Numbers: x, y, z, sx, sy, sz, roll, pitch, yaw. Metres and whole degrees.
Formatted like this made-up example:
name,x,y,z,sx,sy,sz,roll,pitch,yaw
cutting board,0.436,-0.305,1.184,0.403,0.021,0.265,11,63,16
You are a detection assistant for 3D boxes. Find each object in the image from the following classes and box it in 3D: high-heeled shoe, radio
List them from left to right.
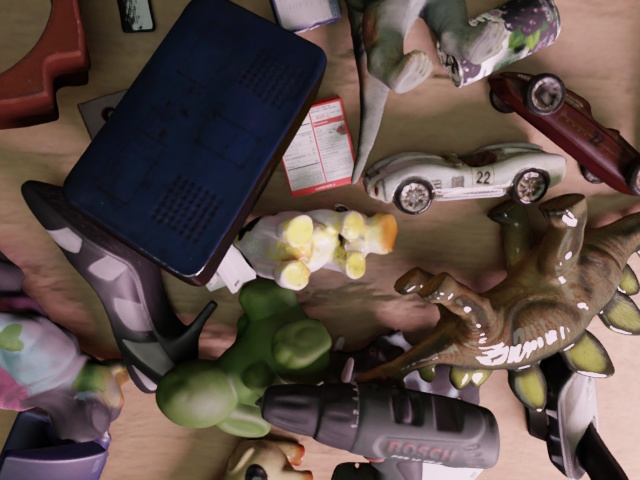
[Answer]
name,x,y,z,sx,sy,sz,roll,pitch,yaw
high-heeled shoe,-0.221,0.058,0.559,0.248,0.086,0.145,39,109,-12
radio,-0.102,-0.088,0.465,0.131,0.073,0.229,29,76,-2

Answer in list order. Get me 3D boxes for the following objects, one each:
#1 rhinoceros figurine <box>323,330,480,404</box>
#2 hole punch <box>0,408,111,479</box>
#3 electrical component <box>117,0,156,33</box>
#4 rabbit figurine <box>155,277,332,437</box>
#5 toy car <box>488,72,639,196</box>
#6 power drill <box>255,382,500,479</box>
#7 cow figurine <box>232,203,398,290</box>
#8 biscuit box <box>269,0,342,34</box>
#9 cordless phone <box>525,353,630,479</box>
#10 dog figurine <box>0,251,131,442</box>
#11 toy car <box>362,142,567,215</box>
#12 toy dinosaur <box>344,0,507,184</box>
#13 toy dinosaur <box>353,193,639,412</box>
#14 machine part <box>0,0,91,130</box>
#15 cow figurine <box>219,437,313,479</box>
name,x,y,z,sx,sy,sz,roll,pitch,yaw
rhinoceros figurine,0.095,0.158,0.616,0.190,0.073,0.112,3,109,-6
hole punch,-0.312,0.268,0.611,0.116,0.092,0.142,24,101,-15
electrical component,-0.178,-0.249,0.478,0.075,0.048,0.119,-3,106,-4
rabbit figurine,-0.088,0.136,0.566,0.170,0.121,0.159,-23,144,-21
toy car,0.256,-0.110,0.537,0.202,0.089,0.053,34,102,-12
power drill,0.052,0.217,0.553,0.232,0.086,0.207,3,127,-1
cow figurine,0.000,0.000,0.545,0.167,0.098,0.068,-8,102,-43
biscuit box,-0.037,-0.287,0.469,0.059,0.063,0.202,-16,108,1
cordless phone,0.301,0.221,0.596,0.089,0.184,0.146,-12,109,4
dog figurine,-0.293,0.115,0.561,0.108,0.192,0.219,-42,140,6
toy car,0.144,-0.066,0.548,0.202,0.073,0.056,-5,111,-4
toy dinosaur,0.094,-0.257,0.458,0.131,0.192,0.404,11,127,-48
toy dinosaur,0.248,0.050,0.572,0.471,0.105,0.198,-30,105,-4
machine part,-0.300,-0.190,0.427,0.201,0.087,0.201,-12,90,-18
cow figurine,-0.106,0.323,0.646,0.127,0.086,0.194,24,107,-18
